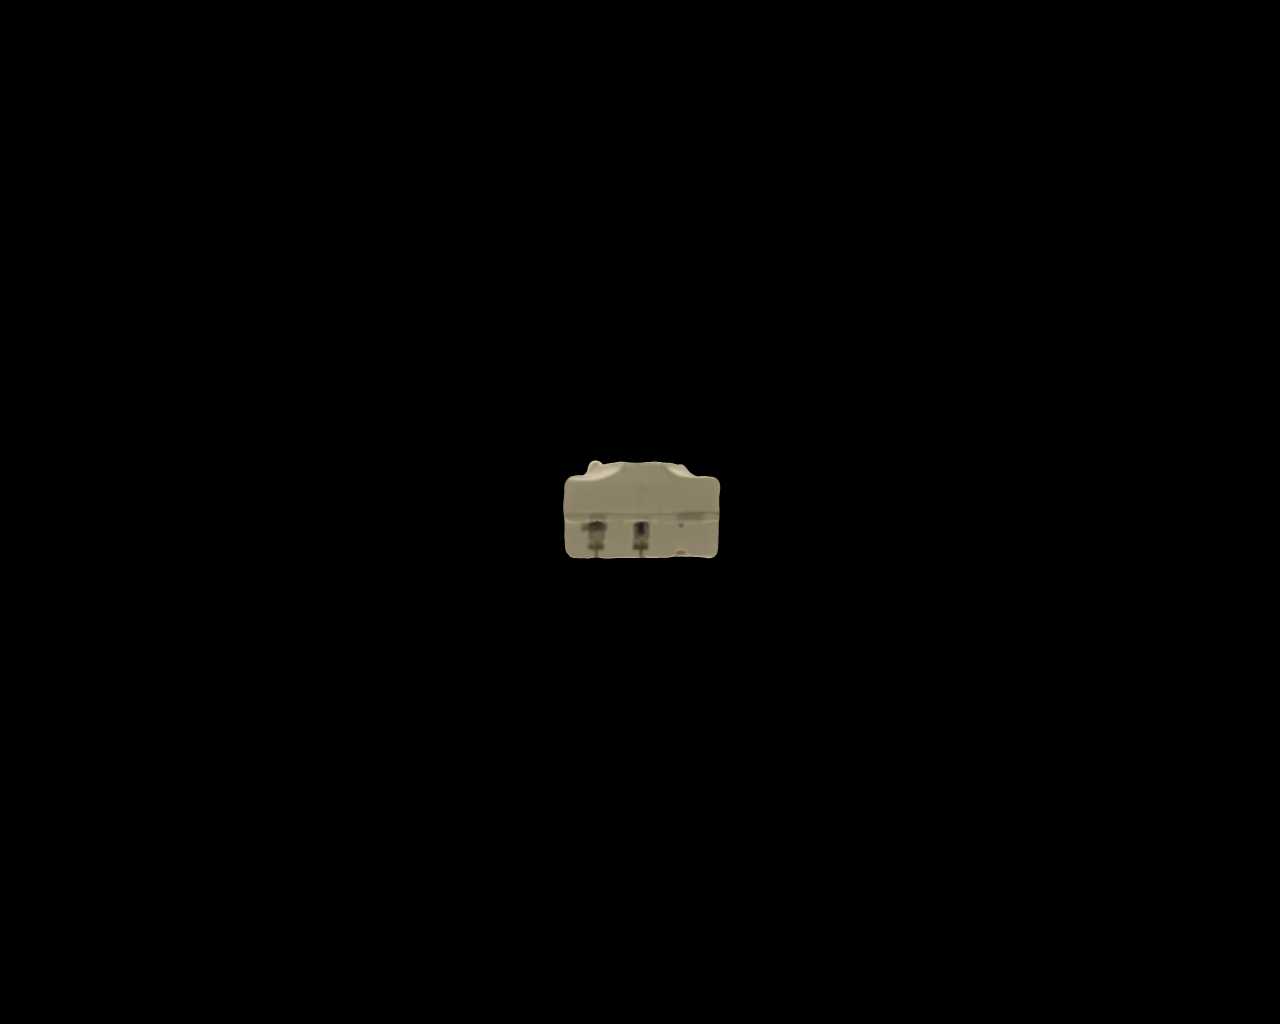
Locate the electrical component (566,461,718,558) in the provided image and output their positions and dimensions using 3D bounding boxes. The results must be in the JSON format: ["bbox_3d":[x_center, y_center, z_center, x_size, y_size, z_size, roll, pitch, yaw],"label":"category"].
[{"bbox_3d":[0.001,-0.003,0.650,0.089,0.055,0.050,0,4,-2],"label":"electrical component"}]
